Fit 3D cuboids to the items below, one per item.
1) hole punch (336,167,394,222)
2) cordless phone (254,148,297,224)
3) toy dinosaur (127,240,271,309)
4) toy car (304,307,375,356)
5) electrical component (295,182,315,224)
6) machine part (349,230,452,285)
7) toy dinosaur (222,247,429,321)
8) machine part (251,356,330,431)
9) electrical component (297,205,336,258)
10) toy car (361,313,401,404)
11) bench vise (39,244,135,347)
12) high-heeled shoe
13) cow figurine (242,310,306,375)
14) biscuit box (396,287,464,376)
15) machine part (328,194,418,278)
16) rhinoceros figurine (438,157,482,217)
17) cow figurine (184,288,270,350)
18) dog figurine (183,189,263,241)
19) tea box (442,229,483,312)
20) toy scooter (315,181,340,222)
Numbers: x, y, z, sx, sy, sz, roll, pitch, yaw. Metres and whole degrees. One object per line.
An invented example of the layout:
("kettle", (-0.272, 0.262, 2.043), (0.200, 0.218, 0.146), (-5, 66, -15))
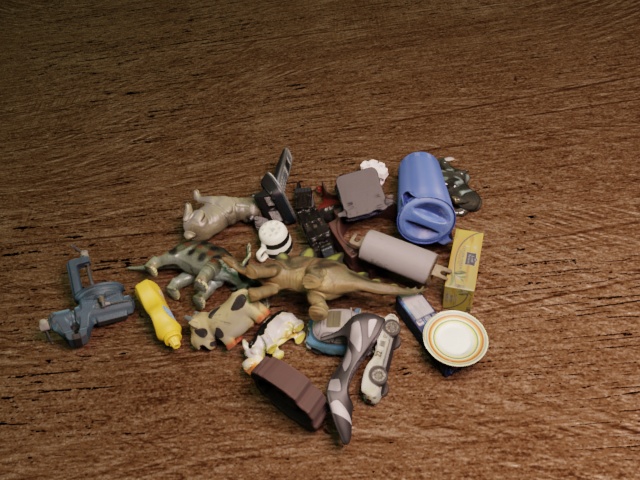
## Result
("hole punch", (0.101, -0.108, 1.349), (0.142, 0.092, 0.115), (-14, 81, -4))
("cordless phone", (-0.101, -0.149, 1.476), (0.089, 0.146, 0.184), (0, 53, 21))
("toy dinosaur", (-0.303, 0.062, 1.372), (0.405, 0.131, 0.192), (19, 45, 29))
("toy car", (0.043, 0.197, 1.203), (0.162, 0.102, 0.109), (3, 52, 10))
("electrical component", (-0.041, -0.109, 1.482), (0.048, 0.074, 0.119), (-5, 48, 8))
("machine part", (0.178, 0.039, 1.220), (0.243, 0.079, 0.079), (22, 58, 19))
("toy dinosaur", (0.001, 0.086, 1.210), (0.472, 0.105, 0.198), (13, 24, 14))
("machine part", (-0.060, 0.309, 1.092), (0.180, 0.179, 0.056), (26, 60, 27))
("electrical component", (-0.003, -0.004, 1.363), (0.058, 0.114, 0.134), (-24, 52, -3))
("toy car", (0.134, 0.253, 1.158), (0.056, 0.073, 0.202), (9, 54, 17))
("bench vise", (-0.591, 0.138, 1.342), (0.224, 0.128, 0.241), (-18, 68, -14))
("high-heeled shoe", (0.083, 0.272, 1.084), (0.145, 0.086, 0.249), (-13, 66, 5))
("cow figurine", (-0.121, 0.228, 1.229), (0.167, 0.068, 0.098), (-35, 49, -21))
("biscuit box", (0.244, 0.201, 1.187), (0.059, 0.062, 0.203), (-25, 52, -11))
("machine part", (0.137, -0.019, 1.368), (0.201, 0.087, 0.202), (-24, 53, -10))
("rhinoceros figurine", (0.360, -0.149, 1.438), (0.112, 0.073, 0.190), (-22, 51, -6))
("cow figurine", (-0.225, 0.186, 1.244), (0.195, 0.085, 0.127), (-40, 85, 13))
("dog figurine", (-0.257, -0.056, 1.449), (0.191, 0.121, 0.172), (3, 55, 10))
("tea box", (0.334, 0.070, 1.253), (0.068, 0.098, 0.170), (10, 53, 17))
("toy scooter", (0.060, -0.130, 1.480), (0.184, 0.075, 0.135), (-29, 44, -12))
